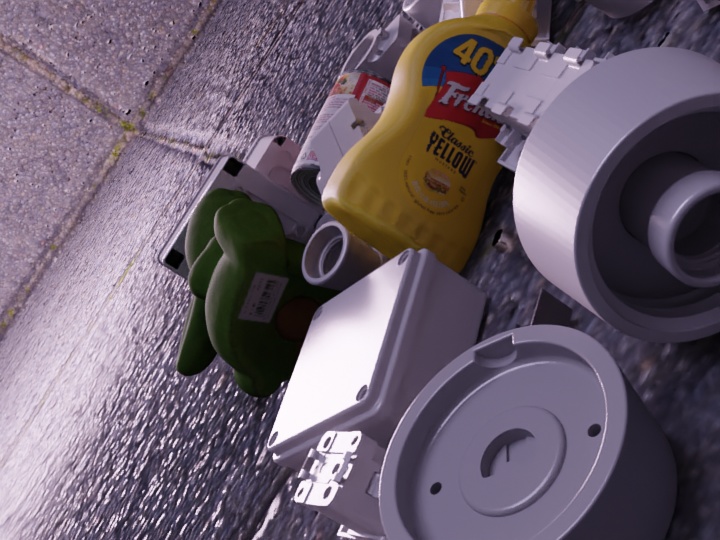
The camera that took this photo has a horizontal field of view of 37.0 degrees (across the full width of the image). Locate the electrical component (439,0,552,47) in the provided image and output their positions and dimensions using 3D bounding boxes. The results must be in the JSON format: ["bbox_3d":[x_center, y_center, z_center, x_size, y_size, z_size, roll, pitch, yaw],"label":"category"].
[{"bbox_3d":[0.099,-0.207,0.776,0.121,0.079,0.063,-77,-17,-45],"label":"electrical component"}]

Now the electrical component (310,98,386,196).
[{"bbox_3d":[0.007,-0.067,0.759,0.056,0.050,0.089,-41,62,38],"label":"electrical component"}]

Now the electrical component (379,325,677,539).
[{"bbox_3d":[0.068,0.082,0.412,0.108,0.060,0.108,-30,35,24],"label":"electrical component"}]

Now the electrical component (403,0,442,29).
[{"bbox_3d":[0.070,-0.231,0.930,0.055,0.047,0.055,-47,21,25],"label":"electrical component"}]

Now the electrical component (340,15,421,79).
[{"bbox_3d":[0.020,-0.172,0.942,0.089,0.056,0.050,-44,23,32],"label":"electrical component"}]

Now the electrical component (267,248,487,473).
[{"bbox_3d":[0.010,0.058,0.605,0.109,0.056,0.108,-34,30,48],"label":"electrical component"}]

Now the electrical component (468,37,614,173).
[{"bbox_3d":[0.110,-0.086,0.583,0.078,0.063,0.121,-55,20,6],"label":"electrical component"}]

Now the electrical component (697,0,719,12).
[{"bbox_3d":[0.200,-0.186,0.522,0.063,0.078,0.121,-41,12,-25],"label":"electrical component"}]

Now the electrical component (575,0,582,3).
[{"bbox_3d":[0.151,-0.239,0.736,0.050,0.056,0.089,-34,29,47],"label":"electrical component"}]

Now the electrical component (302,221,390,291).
[{"bbox_3d":[0.000,0.000,0.706,0.044,0.065,0.044,-28,50,38],"label":"electrical component"}]

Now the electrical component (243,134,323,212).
[{"bbox_3d":[-0.082,-0.059,0.977,0.113,0.078,0.057,-59,22,-8],"label":"electrical component"}]

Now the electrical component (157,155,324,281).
[{"bbox_3d":[-0.096,-0.025,0.904,0.108,0.109,0.056,-58,14,-4],"label":"electrical component"}]

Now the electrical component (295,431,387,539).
[{"bbox_3d":[0.007,0.109,0.524,0.081,0.064,0.042,-17,42,62],"label":"electrical component"}]

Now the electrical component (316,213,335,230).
[{"bbox_3d":[-0.018,-0.031,0.846,0.035,0.035,0.061,-49,18,20],"label":"electrical component"}]

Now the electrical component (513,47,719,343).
[{"bbox_3d":[0.119,-0.024,0.405,0.108,0.108,0.060,-53,26,11],"label":"electrical component"}]

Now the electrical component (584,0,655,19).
[{"bbox_3d":[0.162,-0.203,0.642,0.099,0.064,0.099,-47,21,25],"label":"electrical component"}]
